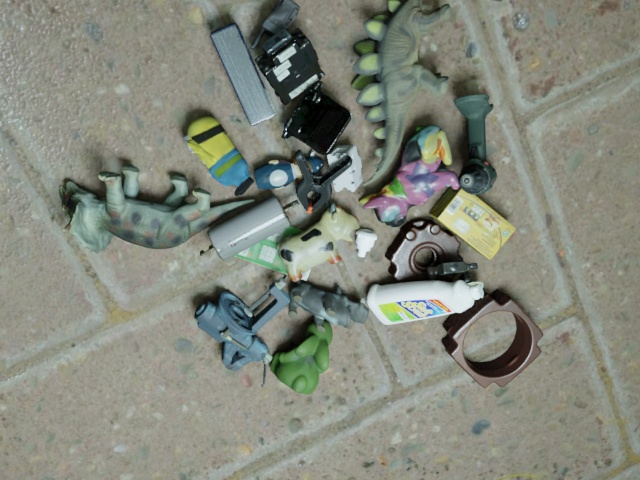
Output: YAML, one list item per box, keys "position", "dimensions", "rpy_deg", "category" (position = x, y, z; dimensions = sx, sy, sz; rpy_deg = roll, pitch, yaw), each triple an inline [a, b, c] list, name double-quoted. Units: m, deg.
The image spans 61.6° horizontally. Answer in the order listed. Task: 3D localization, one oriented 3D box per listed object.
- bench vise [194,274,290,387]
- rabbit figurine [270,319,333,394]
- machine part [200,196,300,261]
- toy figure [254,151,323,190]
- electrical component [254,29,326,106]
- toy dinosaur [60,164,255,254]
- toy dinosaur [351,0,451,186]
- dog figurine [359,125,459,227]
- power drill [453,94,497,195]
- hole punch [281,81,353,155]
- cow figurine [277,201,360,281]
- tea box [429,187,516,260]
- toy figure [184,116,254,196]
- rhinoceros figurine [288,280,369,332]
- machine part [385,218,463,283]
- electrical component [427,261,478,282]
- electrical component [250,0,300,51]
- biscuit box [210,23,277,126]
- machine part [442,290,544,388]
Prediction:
- position: [-0.151, 0.183, 1.212]
  dimensions: [0.240, 0.129, 0.223]
  rpy_deg: [-42, 104, 11]
  category: "bench vise"
- position: [-0.031, 0.257, 1.239]
  dimensions: [0.121, 0.159, 0.170]
  rpy_deg: [27, 84, -2]
  category: "rabbit figurine"
- position: [-0.153, -0.026, 1.167]
  dimensions: [0.243, 0.079, 0.079]
  rpy_deg: [-27, 105, -3]
  category: "machine part"
- position: [-0.066, -0.148, 1.177]
  dimensions: [0.154, 0.058, 0.064]
  rpy_deg: [-13, 146, -3]
  category: "toy figure"
- position: [-0.062, -0.358, 1.092]
  dimensions: [0.115, 0.058, 0.134]
  rpy_deg: [-36, 148, -1]
  category: "electrical component"
- position: [-0.357, -0.046, 1.142]
  dimensions: [0.405, 0.131, 0.192]
  rpy_deg: [13, 113, -13]
  category: "toy dinosaur"
- position: [0.166, -0.348, 1.135]
  dimensions: [0.199, 0.105, 0.470]
  rpy_deg: [2, 94, 1]
  category: "toy dinosaur"
- position: [0.185, -0.135, 1.183]
  dimensions: [0.219, 0.108, 0.191]
  rpy_deg: [-20, 106, 1]
  category: "dog figurine"
- position: [0.331, -0.198, 1.139]
  dimensions: [0.086, 0.232, 0.207]
  rpy_deg: [-10, 85, 26]
  category: "power drill"
- position: [0.000, -0.252, 1.149]
  dimensions: [0.116, 0.092, 0.142]
  rpy_deg: [36, 106, 2]
  category: "hole punch"
- position: [-0.002, -0.004, 1.193]
  dimensions: [0.195, 0.085, 0.127]
  rpy_deg: [-25, 105, -5]
  category: "cow figurine"
- position: [0.351, -0.044, 1.240]
  dimensions: [0.169, 0.068, 0.098]
  rpy_deg: [37, 97, -14]
  category: "tea box"
- position: [-0.210, -0.179, 1.142]
  dimensions: [0.180, 0.082, 0.089]
  rpy_deg: [47, 75, -6]
  category: "toy figure"
- position: [0.017, 0.151, 1.233]
  dimensions: [0.190, 0.112, 0.073]
  rpy_deg: [19, 122, 3]
  category: "rhinoceros figurine"
- position: [0.245, 0.042, 1.254]
  dimensions: [0.179, 0.056, 0.179]
  rpy_deg: [-2, 105, -6]
  category: "machine part"
- position: [0.295, 0.074, 1.209]
  dimensions: [0.102, 0.078, 0.045]
  rpy_deg: [-3, 82, -13]
  category: "electrical component"
- position: [-0.092, -0.432, 1.097]
  dimensions: [0.048, 0.075, 0.119]
  rpy_deg: [31, 94, -11]
  category: "electrical component"
- position: [-0.158, -0.342, 1.118]
  dimensions: [0.063, 0.059, 0.202]
  rpy_deg: [-23, 105, 1]
  category: "biscuit box"
- position: [0.415, 0.238, 1.304]
  dimensions: [0.201, 0.087, 0.201]
  rpy_deg: [-44, 103, 6]
  category: "machine part"
